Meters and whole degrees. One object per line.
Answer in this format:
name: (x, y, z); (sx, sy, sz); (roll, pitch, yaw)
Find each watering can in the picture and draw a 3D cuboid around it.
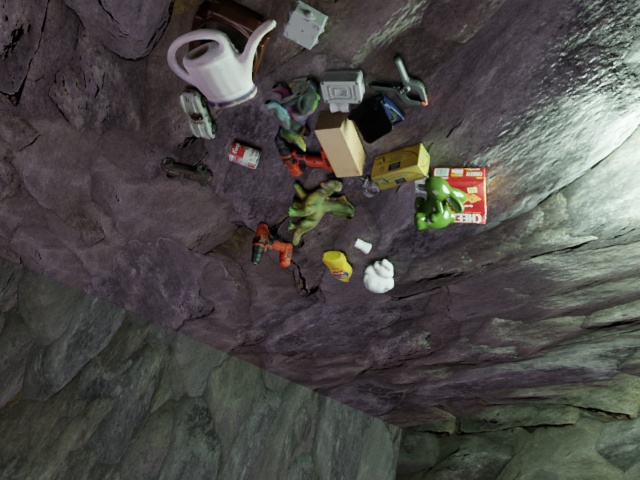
watering can: (-0.235, -0.456, 1.348); (0.347, 0.106, 0.220); (-2, 142, 25)

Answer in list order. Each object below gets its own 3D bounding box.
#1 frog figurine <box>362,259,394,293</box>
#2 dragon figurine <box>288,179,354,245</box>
frog figurine: (0.253, 0.153, 2.140); (0.137, 0.125, 0.157); (43, 153, -5)
dragon figurine: (0.006, -0.096, 1.915); (0.243, 0.125, 0.401); (5, 146, 3)
